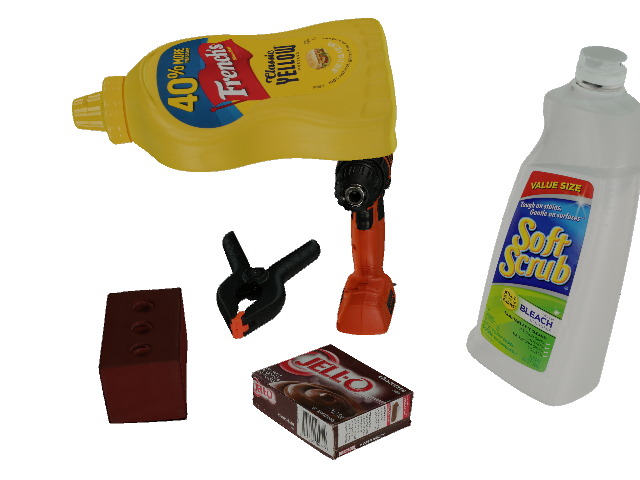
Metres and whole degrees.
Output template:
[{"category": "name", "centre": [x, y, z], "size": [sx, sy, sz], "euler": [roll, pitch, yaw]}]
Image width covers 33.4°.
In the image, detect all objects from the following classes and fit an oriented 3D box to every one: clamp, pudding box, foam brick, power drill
[{"category": "clamp", "centre": [-0.064, 0.047, 1.242], "size": [0.120, 0.039, 0.171], "euler": [-4, 40, 8]}, {"category": "pudding box", "centre": [0.009, 0.135, 0.911], "size": [0.089, 0.039, 0.114], "euler": [-17, 30, -36]}, {"category": "foam brick", "centre": [-0.117, 0.077, 0.713], "size": [0.053, 0.051, 0.078], "euler": [-4, 36, -4]}, {"category": "power drill", "centre": [0.044, -0.006, 1.049], "size": [0.057, 0.188, 0.184], "euler": [4, 20, 9]}]

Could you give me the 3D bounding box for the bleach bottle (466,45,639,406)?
[{"category": "bleach bottle", "centre": [0.165, -0.012, 0.735], "size": [0.067, 0.251, 0.103], "euler": [-19, 37, -33]}]

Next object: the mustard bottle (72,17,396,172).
[{"category": "mustard bottle", "centre": [-0.053, -0.085, 0.644], "size": [0.191, 0.096, 0.058], "euler": [-6, -37, 0]}]
